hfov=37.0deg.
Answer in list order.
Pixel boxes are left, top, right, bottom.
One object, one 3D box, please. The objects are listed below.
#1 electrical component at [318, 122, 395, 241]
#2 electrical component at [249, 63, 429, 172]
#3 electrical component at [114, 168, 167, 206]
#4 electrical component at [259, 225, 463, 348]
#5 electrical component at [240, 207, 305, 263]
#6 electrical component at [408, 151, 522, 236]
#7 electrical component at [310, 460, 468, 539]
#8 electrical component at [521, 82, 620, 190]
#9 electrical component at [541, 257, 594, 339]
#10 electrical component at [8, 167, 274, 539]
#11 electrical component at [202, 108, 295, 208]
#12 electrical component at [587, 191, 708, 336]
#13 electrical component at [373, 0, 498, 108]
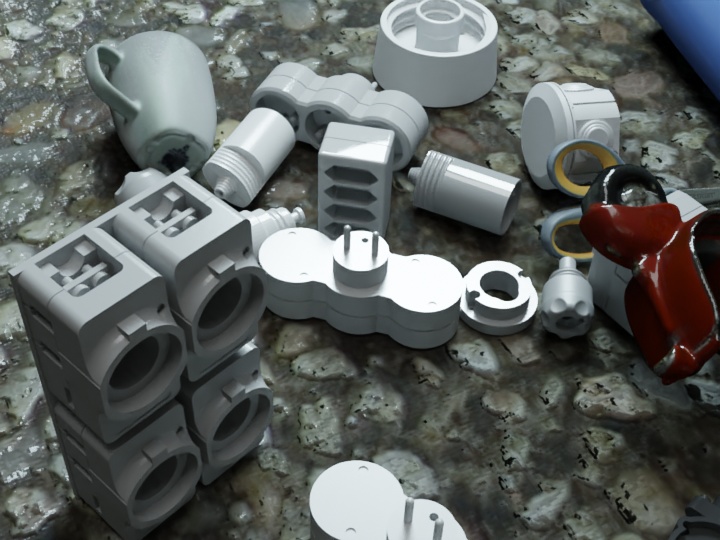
[{"bbox_3d":[0.000,-0.072,0.775,0.047,0.083,0.075,9,46,6],"label":"electrical component"},{"bbox_3d":[-0.010,-0.131,0.855,0.138,0.052,0.073,18,47,15],"label":"electrical component"},{"bbox_3d":[-0.144,-0.041,0.768,0.043,0.043,0.062,-27,53,-26],"label":"electrical component"},{"bbox_3d":[0.000,0.000,0.710,0.138,0.073,0.052,13,46,10],"label":"electrical component"},{"bbox_3d":[-0.073,-0.023,0.755,0.078,0.040,0.040,-28,52,-27],"label":"electrical component"},{"bbox_3d":[0.074,-0.059,0.793,0.081,0.043,0.043,20,48,17],"label":"electrical component"},{"bbox_3d":[0.032,0.147,0.567,0.138,0.073,0.052,31,52,26],"label":"electrical component"},{"bbox_3d":[0.158,-0.102,0.815,0.051,0.080,0.080,-6,46,-15],"label":"electrical component"},{"bbox_3d":[0.141,0.015,0.729,0.035,0.035,0.061,7,43,5],"label":"electrical component"},{"bbox_3d":[-0.107,0.054,0.574,0.060,0.186,0.105,34,54,28],"label":"electrical component"},{"bbox_3d":[-0.086,-0.082,0.809,0.043,0.043,0.081,19,48,16],"label":"electrical component"},{"bbox_3d":[0.206,-0.009,0.736,0.096,0.061,0.061,-26,52,-25],"label":"electrical component"},{"bbox_3d":[0.066,-0.195,0.914,0.108,0.060,0.108,1,46,-1],"label":"electrical component"}]
